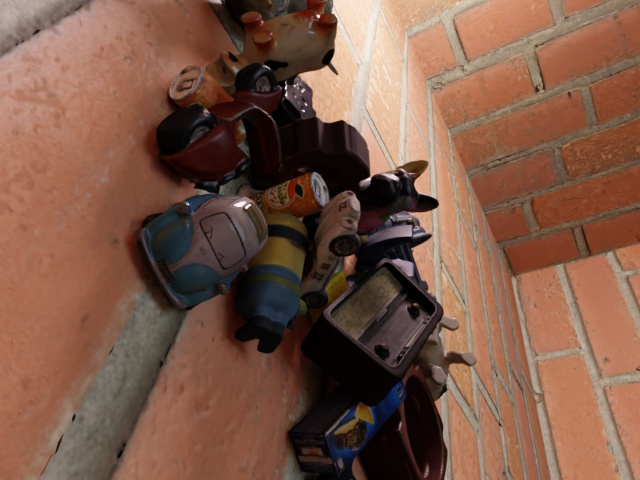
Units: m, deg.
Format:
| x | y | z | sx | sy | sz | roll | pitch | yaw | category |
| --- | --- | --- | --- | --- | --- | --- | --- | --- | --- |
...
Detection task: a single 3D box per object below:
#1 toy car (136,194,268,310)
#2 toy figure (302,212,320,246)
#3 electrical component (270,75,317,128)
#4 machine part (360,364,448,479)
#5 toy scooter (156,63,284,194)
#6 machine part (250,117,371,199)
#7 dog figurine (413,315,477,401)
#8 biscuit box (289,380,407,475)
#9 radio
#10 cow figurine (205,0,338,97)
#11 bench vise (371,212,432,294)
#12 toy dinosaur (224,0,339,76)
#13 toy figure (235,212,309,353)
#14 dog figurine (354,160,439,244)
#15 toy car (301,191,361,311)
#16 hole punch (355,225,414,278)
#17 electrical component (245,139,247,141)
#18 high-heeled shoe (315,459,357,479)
| x | y | z | sx | sy | sz | roll | pitch | yaw | category |
| --- | --- | --- | --- | --- | --- | --- | --- | --- | --- |
| -0.108 | 0.000 | 0.578 | 0.109 | 0.103 | 0.161 | 68 | 26 | -11 | toy car |
| -0.002 | -0.001 | 0.811 | 0.058 | 0.064 | 0.154 | 36 | -21 | 24 | toy figure |
| -0.051 | -0.230 | 0.925 | 0.134 | 0.058 | 0.115 | 36 | 44 | -52 | electrical component |
| 0.136 | 0.320 | 0.895 | 0.200 | 0.087 | 0.201 | 67 | 26 | -10 | machine part |
| -0.103 | -0.116 | 0.653 | 0.184 | 0.075 | 0.135 | -44 | 131 | -28 | toy scooter |
| -0.012 | -0.109 | 0.788 | 0.179 | 0.179 | 0.056 | 30 | 49 | -57 | machine part |
| 0.195 | 0.230 | 1.059 | 0.190 | 0.121 | 0.172 | 112 | -39 | -58 | dog figurine |
| 0.046 | 0.234 | 0.733 | 0.202 | 0.063 | 0.059 | -26 | 100 | -52 | biscuit box |
| 0.085 | 0.123 | 0.769 | 0.131 | 0.073 | 0.229 | 40 | 33 | 11 | radio |
| -0.070 | -0.253 | 0.760 | 0.085 | 0.195 | 0.127 | 60 | -13 | 30 | cow figurine |
| 0.176 | 0.019 | 1.159 | 0.223 | 0.129 | 0.240 | 6 | 60 | -66 | bench vise |
| -0.091 | -0.383 | 0.865 | 0.131 | 0.192 | 0.404 | -58 | 162 | -7 | toy dinosaur |
| -0.056 | 0.046 | 0.670 | 0.180 | 0.089 | 0.082 | -88 | 154 | -44 | toy figure |
| 0.099 | -0.062 | 0.929 | 0.191 | 0.219 | 0.108 | 16 | 62 | -61 | dog figurine |
| 0.005 | 0.020 | 0.724 | 0.056 | 0.201 | 0.073 | 16 | 43 | -12 | toy car |
| 0.125 | 0.018 | 1.017 | 0.142 | 0.116 | 0.092 | -59 | 155 | -72 | hole punch |
| -0.088 | -0.158 | 0.834 | 0.094 | 0.021 | 0.063 | 25 | 50 | -58 | electrical component |
| 0.068 | 0.389 | 0.706 | 0.248 | 0.086 | 0.145 | 60 | 28 | -13 | high-heeled shoe |
